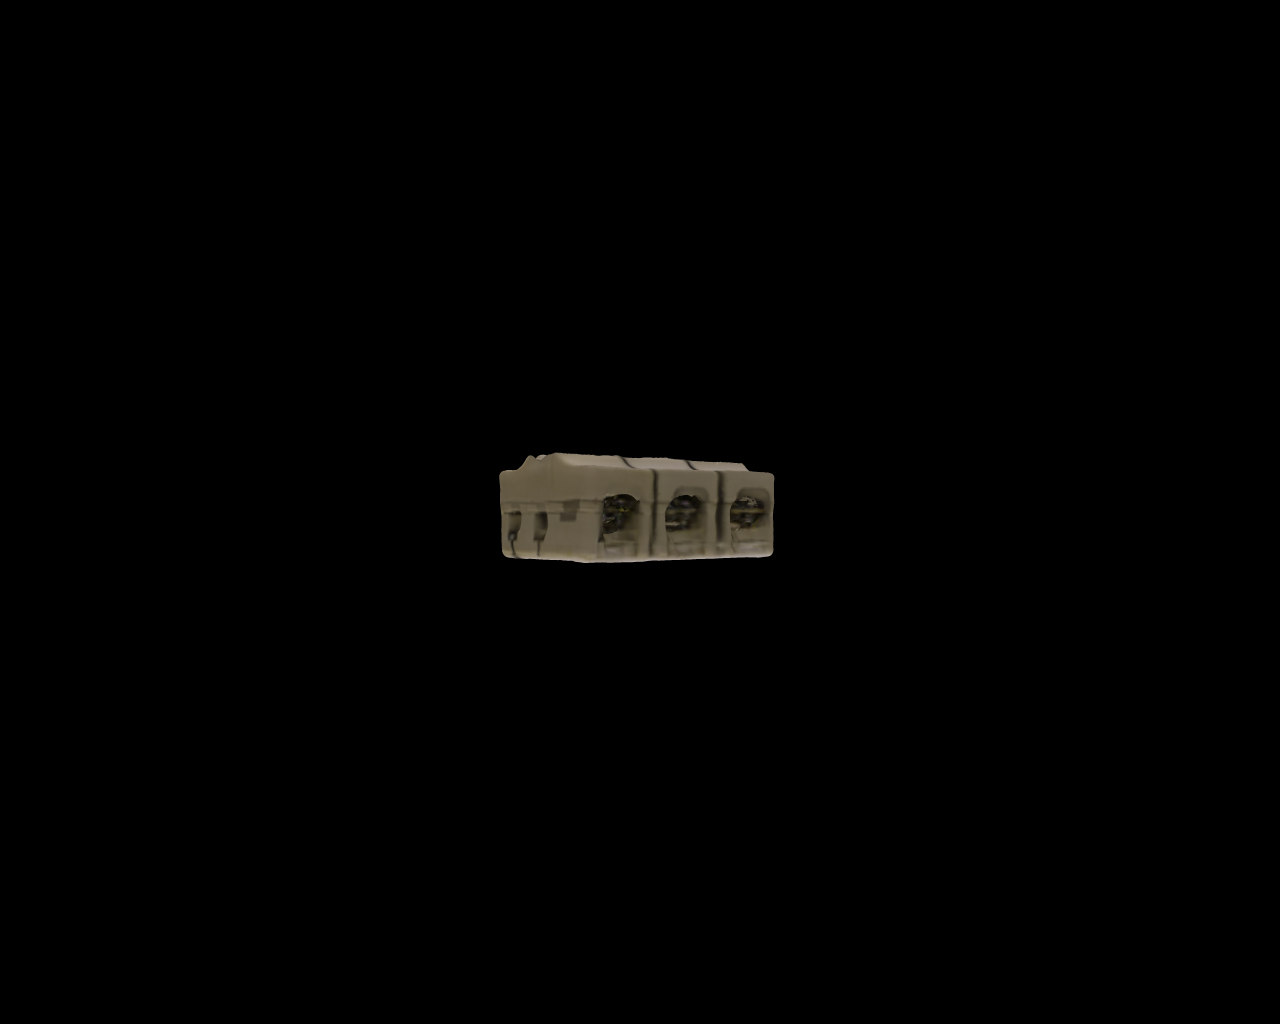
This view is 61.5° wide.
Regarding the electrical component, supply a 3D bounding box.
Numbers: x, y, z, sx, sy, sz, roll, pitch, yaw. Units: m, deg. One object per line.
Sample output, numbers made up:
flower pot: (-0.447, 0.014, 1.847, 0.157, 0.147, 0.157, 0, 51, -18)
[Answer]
electrical component: (0.001, -0.003, 0.650, 0.150, 0.061, 0.089, 2, -2, -40)
